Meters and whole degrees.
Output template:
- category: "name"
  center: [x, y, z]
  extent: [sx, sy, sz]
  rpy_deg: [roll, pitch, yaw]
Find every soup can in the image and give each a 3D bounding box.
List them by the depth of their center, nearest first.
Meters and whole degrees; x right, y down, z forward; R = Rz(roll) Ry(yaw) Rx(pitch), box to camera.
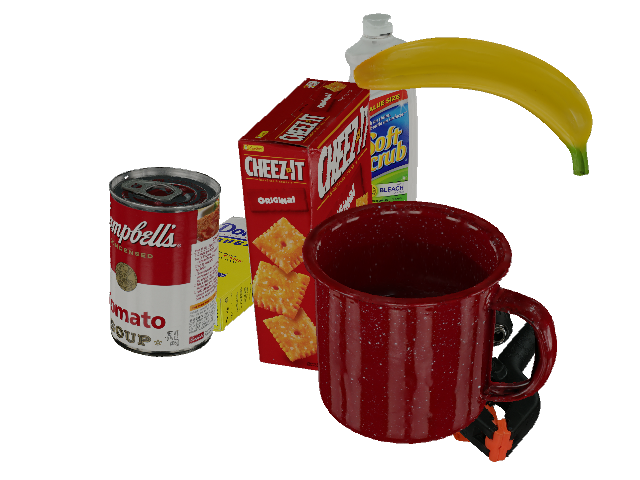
- category: "soup can"
  center: [-0.099, 0.013, 0.670]
  extent: [0.068, 0.102, 0.068]
  rpy_deg: [4, 24, -2]

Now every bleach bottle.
- category: "bleach bottle"
  center: [0.055, -0.119, 1.163]
  extent: [0.102, 0.251, 0.068]
  rpy_deg: [-6, 26, -9]

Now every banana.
- category: "banana"
  center: [0.125, -0.114, 0.794]
  extent: [0.197, 0.069, 0.037]
  rpy_deg: [21, -3, -7]

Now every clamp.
- category: "clamp"
  center: [0.141, 0.110, 0.858]
  extent: [0.120, 0.039, 0.171]
  rpy_deg: [-7, 33, -7]

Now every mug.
- category: "mug"
  center: [0.050, 0.040, 0.487]
  extent: [0.117, 0.081, 0.093]
  rpy_deg: [11, 31, 22]

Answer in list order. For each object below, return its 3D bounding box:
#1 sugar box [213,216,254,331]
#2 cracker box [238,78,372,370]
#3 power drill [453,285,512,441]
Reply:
- category: "sugar box"
  center: [-0.098, 0.031, 1.127]
  extent: [0.093, 0.048, 0.176]
  rpy_deg: [15, 31, 22]
- category: "cracker box"
  center: [-0.004, -0.017, 0.955]
  extent: [0.072, 0.214, 0.164]
  rpy_deg: [7, 29, 18]
- category: "power drill"
  center: [0.166, 0.118, 1.144]
  extent: [0.057, 0.188, 0.184]
  rpy_deg: [-2, 24, -3]
